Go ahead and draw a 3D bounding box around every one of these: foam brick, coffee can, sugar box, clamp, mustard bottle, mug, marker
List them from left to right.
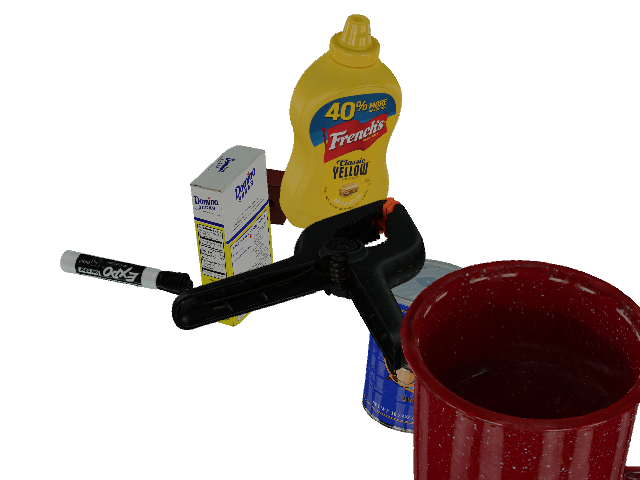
[{"bbox_3d":[-0.160,0.027,0.882,0.121,0.020,0.020,10,4,21],"label":"marker"},{"bbox_3d":[-0.092,-0.004,1.142,0.048,0.176,0.093,12,36,24],"label":"sugar box"},{"bbox_3d":[-0.077,-0.057,1.331,0.078,0.053,0.051,6,28,12],"label":"foam brick"},{"bbox_3d":[0.005,0.020,0.739,0.165,0.036,0.209,6,26,17],"label":"clamp"},{"bbox_3d":[0.020,-0.101,0.906,0.096,0.192,0.058,-9,40,-20],"label":"mustard bottle"},{"bbox_3d":[0.097,0.102,1.041,0.103,0.140,0.103,4,23,-2],"label":"coffee can"},{"bbox_3d":[0.089,0.068,0.406,0.117,0.081,0.093,6,36,11],"label":"mug"}]
